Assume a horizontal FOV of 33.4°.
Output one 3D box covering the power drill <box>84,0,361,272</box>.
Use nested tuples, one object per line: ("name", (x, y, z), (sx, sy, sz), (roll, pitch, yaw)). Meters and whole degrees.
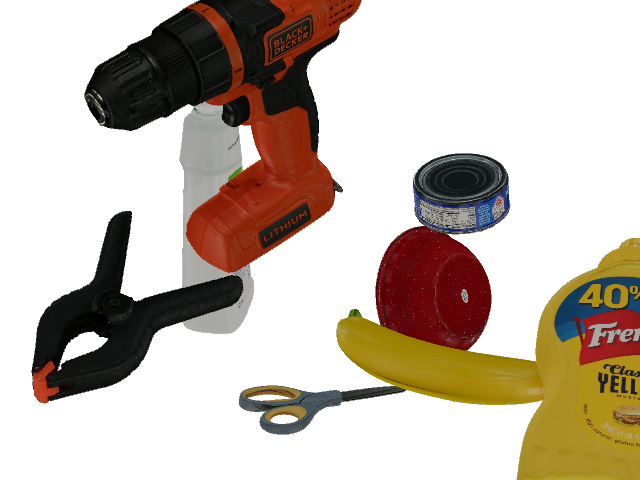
("power drill", (-0.051, -0.068, 0.651), (0.184, 0.188, 0.057), (-32, 57, -26))

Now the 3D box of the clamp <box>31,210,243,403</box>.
("clamp", (-0.154, 0.046, 0.779), (0.120, 0.039, 0.171), (33, 49, 26))

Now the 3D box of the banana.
("banana", (0.081, 0.085, 0.781), (0.198, 0.037, 0.069), (17, 37, 36))

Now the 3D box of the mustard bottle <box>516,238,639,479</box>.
("mustard bottle", (0.158, 0.066, 0.546), (0.096, 0.058, 0.191), (7, 41, 13))

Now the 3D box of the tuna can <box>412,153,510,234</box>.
("tuna can", (0.126, -0.043, 0.953), (0.086, 0.034, 0.086), (-6, 34, 4))

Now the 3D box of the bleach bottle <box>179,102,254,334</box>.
("bleach bottle", (-0.103, -0.035, 1.041), (0.068, 0.251, 0.102), (5, 32, 5))

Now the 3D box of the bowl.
("bowl", (0.136, 0.062, 1.165), (0.161, 0.162, 0.055), (0, -5, -41))

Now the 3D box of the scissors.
("scissors", (0.010, 0.188, 1.202), (0.201, 0.016, 0.096), (2, 23, -9))
